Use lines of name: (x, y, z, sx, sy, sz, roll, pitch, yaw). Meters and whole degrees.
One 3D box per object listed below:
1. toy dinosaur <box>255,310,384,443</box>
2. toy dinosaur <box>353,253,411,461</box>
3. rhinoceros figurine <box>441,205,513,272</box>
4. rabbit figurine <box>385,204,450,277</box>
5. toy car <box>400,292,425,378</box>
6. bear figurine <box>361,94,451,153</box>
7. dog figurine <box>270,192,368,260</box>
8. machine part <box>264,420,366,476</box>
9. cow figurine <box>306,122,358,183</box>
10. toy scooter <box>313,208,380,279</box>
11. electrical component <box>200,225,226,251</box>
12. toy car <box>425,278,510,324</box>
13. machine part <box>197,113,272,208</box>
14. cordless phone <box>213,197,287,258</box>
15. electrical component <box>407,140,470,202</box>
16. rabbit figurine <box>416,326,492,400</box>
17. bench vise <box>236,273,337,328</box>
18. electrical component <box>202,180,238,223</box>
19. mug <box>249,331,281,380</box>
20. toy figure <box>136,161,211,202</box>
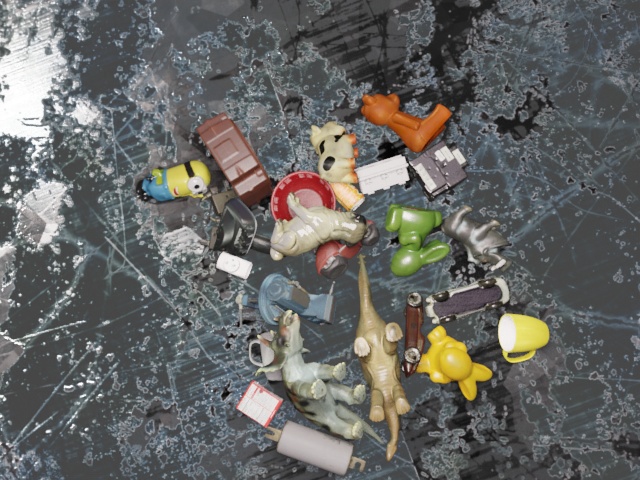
toy dinosaur: (-0.011, 0.346, 1.215, 0.192, 0.404, 0.131, 2, 41, 40)
toy dinosaur: (0.127, 0.245, 1.211, 0.105, 0.198, 0.471, -6, 76, 1)
rhinoceros figurine: (0.384, 0.000, 1.294, 0.190, 0.073, 0.112, 37, 85, 7)
rabbit figurine: (0.225, 0.006, 1.299, 0.159, 0.121, 0.170, 7, 101, -3)
toy car: (0.215, 0.215, 1.235, 0.053, 0.089, 0.202, 6, 56, 3)
bear figurine: (0.203, -0.308, 1.325, 0.196, 0.120, 0.132, 43, 83, 12)
dog figurine: (-0.002, -0.005, 1.227, 0.191, 0.121, 0.172, 24, 100, 8)
machine part: (-0.012, 0.482, 1.249, 0.243, 0.079, 0.079, 18, 84, 6)
cow figurine: (0.029, -0.217, 1.311, 0.127, 0.085, 0.195, -4, 48, 6)
toy scooter: (0.048, -0.002, 1.309, 0.184, 0.075, 0.135, -42, 59, 10)
electrical component: (-0.254, -0.005, 1.351, 0.094, 0.021, 0.063, 6, 82, 2)
toy car: (0.352, 0.145, 1.287, 0.202, 0.056, 0.073, -16, 88, 2)
machine part: (-0.198, -0.188, 1.283, 0.087, 0.201, 0.201, -33, 82, -6)
cordless phone: (-0.152, -0.012, 1.281, 0.184, 0.146, 0.089, 17, 49, -11)
electrical component: (0.299, -0.176, 1.330, 0.134, 0.058, 0.115, -30, 84, -2)
rabbit figurine: (0.298, 0.285, 1.213, 0.162, 0.173, 0.122, 42, 82, 11)
bench vise: (-0.088, 0.147, 1.267, 0.241, 0.223, 0.129, -4, 76, 32)
electrical component: (-0.248, -0.091, 1.355, 0.078, 0.045, 0.102, -25, 84, -29)
mug: (-0.114, 0.278, 1.280, 0.110, 0.081, 0.107, -2, 91, -6)
toy figure: (-0.365, -0.147, 1.348, 0.180, 0.082, 0.089, -9, 85, 4)
